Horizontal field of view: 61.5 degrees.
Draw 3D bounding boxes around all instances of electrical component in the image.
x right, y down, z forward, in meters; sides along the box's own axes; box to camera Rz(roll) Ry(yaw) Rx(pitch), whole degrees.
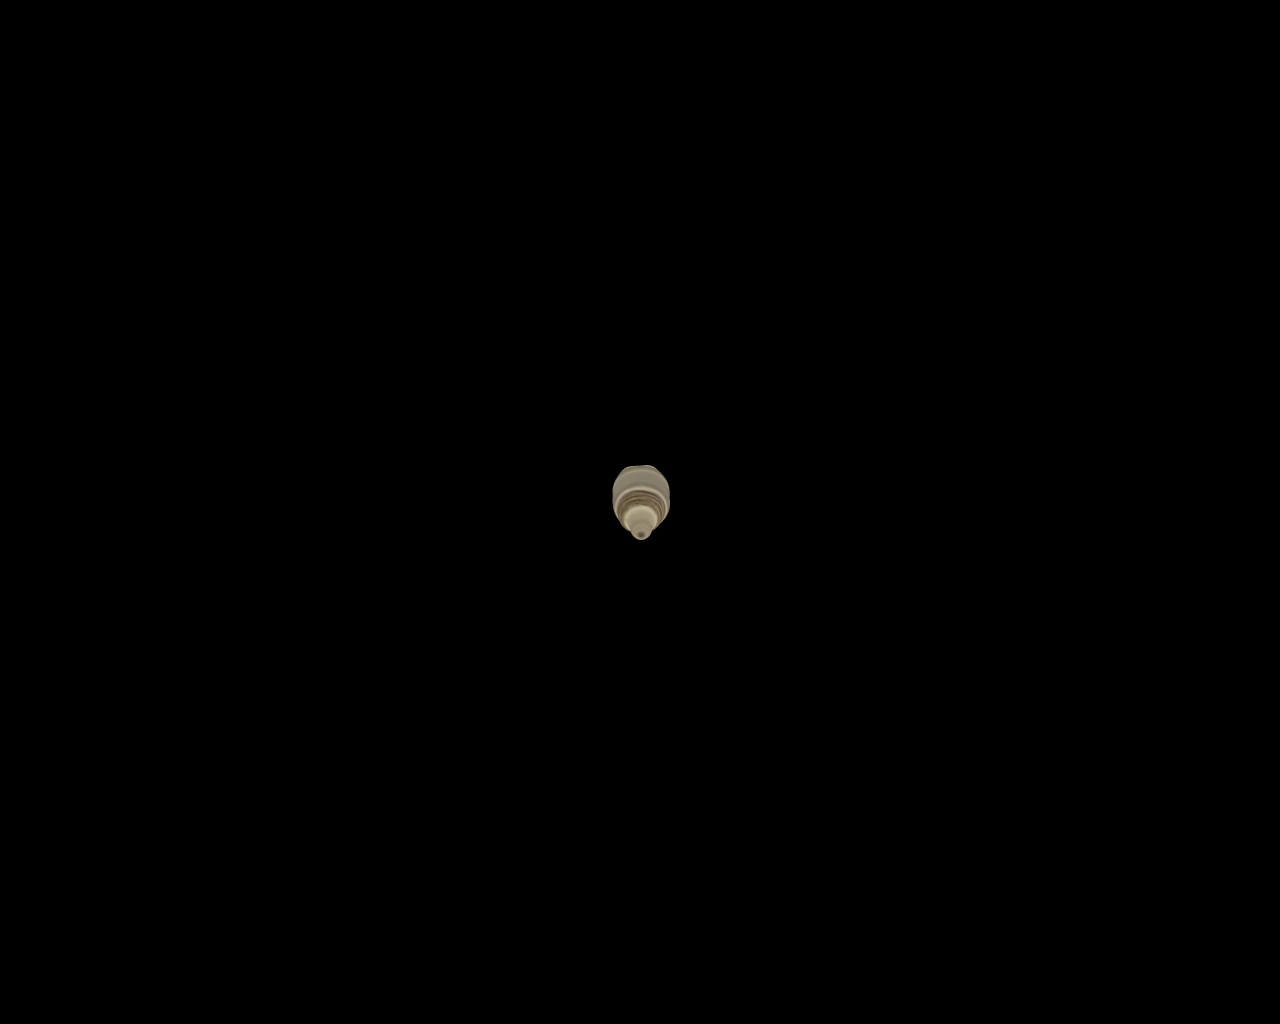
[{"bbox_3d":[0.001,-0.003,0.650,0.035,0.035,0.061,0,32,0],"label":"electrical component"}]
